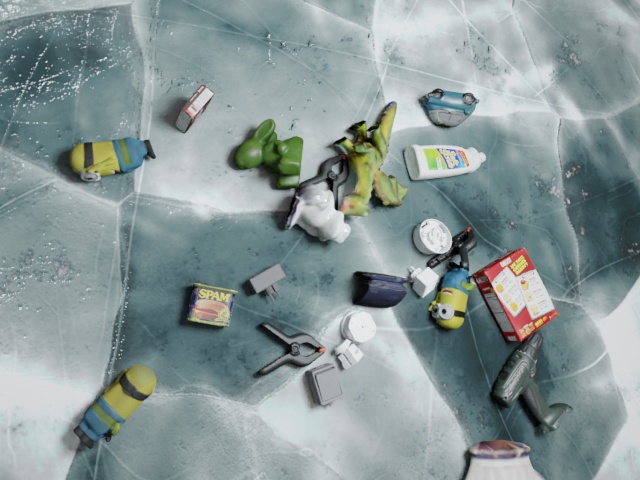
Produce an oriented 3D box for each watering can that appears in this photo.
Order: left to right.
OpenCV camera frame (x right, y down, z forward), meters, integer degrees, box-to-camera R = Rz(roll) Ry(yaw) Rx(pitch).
[{"bbox_3d":[0.413,0.619,1.274,0.348,0.227,0.102,0,-17,-7],"label":"watering can"}]

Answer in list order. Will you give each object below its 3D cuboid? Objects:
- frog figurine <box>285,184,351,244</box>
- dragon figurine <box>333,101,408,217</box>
[{"bbox_3d":[0.004,-0.064,1.278,0.159,0.134,0.125,15,32,-9],"label":"frog figurine"},{"bbox_3d":[0.164,-0.203,1.402,0.121,0.239,0.418,-8,28,45],"label":"dragon figurine"}]
